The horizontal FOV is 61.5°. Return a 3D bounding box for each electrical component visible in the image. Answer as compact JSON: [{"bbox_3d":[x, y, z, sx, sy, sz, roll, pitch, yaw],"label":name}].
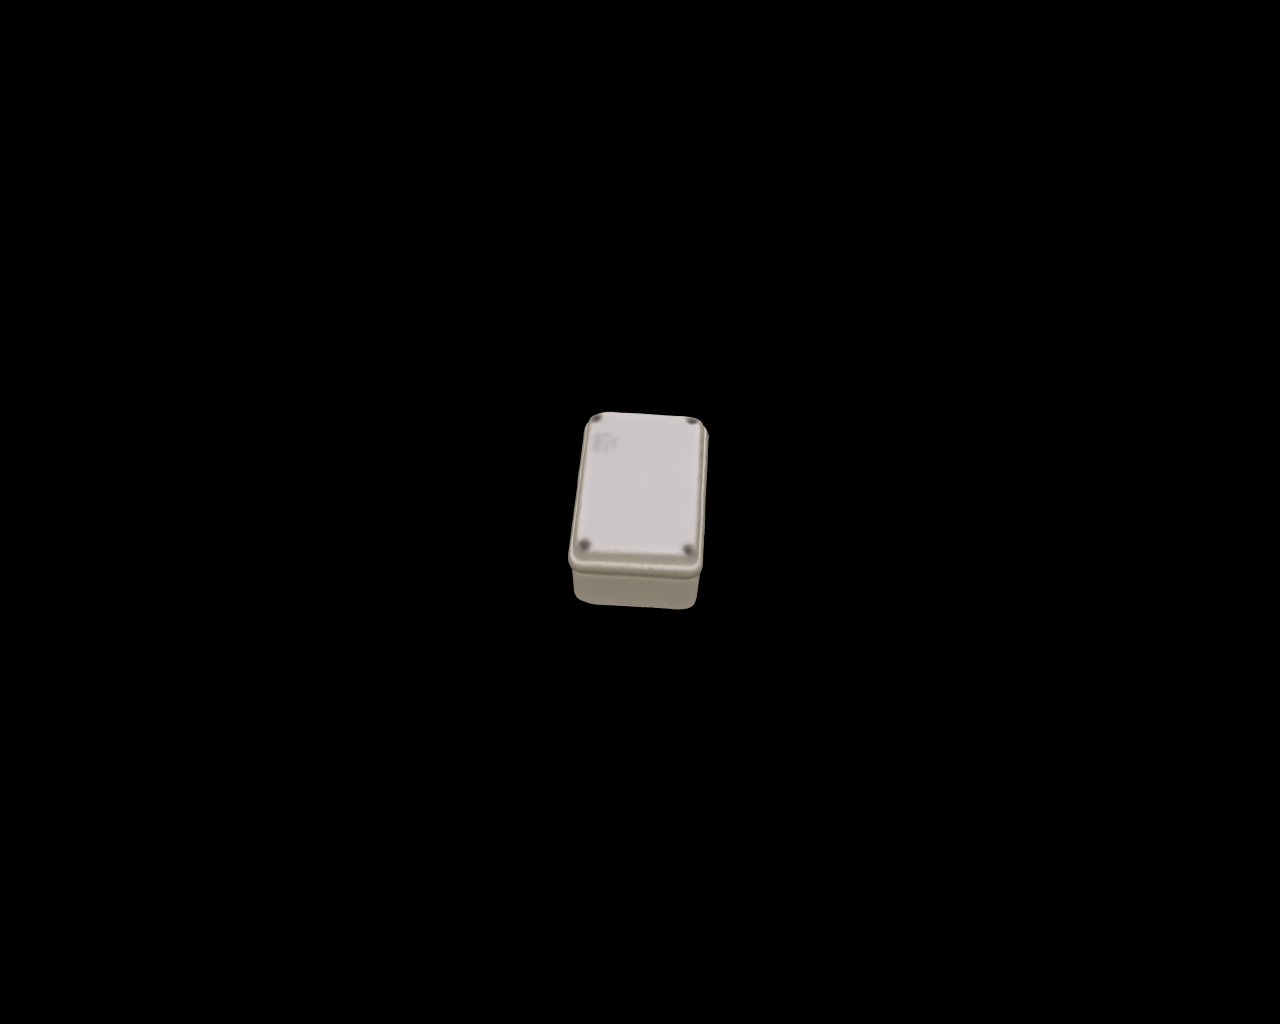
[{"bbox_3d":[0.001,-0.003,0.650,0.078,0.113,0.057,3,-36,2],"label":"electrical component"}]
